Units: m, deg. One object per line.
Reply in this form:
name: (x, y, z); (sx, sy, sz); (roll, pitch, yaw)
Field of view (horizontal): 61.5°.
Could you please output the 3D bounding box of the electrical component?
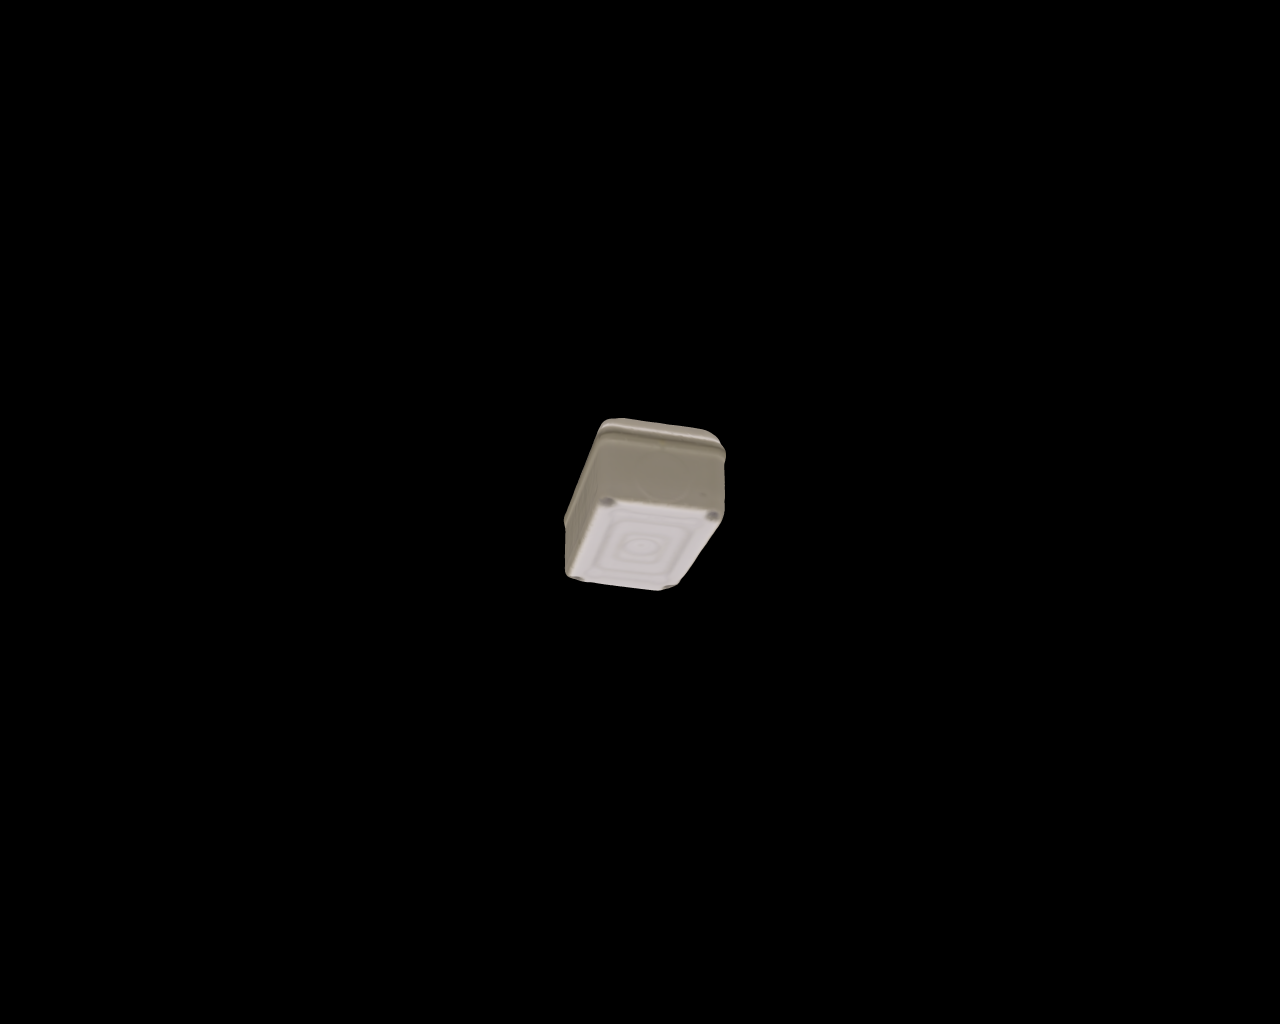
electrical component: (0.001, -0.003, 0.650); (0.078, 0.057, 0.113); (8, -31, -13)
